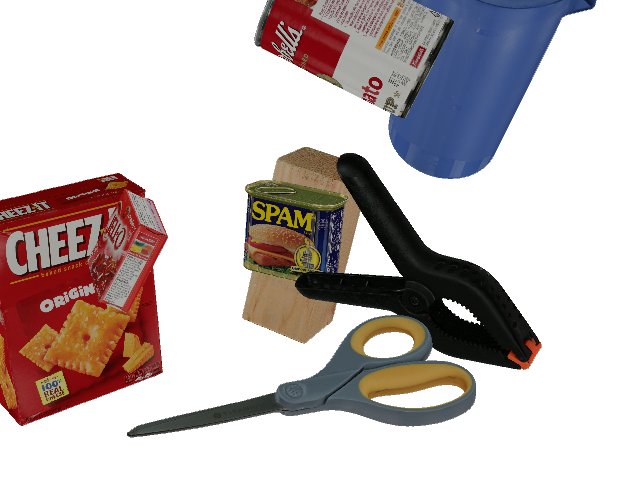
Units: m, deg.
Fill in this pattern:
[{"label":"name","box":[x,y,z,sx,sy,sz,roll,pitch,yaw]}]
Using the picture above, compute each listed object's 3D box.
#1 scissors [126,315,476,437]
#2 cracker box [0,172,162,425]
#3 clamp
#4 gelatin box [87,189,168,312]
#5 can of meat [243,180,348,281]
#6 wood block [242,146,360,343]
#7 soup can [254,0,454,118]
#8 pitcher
[{"label":"scissors","box":[-0.010,0.080,0.634,0.201,0.016,0.096,0,35,-4]},{"label":"cracker box","box":[-0.249,0.057,1.068,0.163,0.214,0.072,-17,28,-32]},{"label":"clamp","box":[0.079,0.029,0.835,0.210,0.165,0.036,28,49,17]},{"label":"gelatin box","box":[-0.160,0.007,0.879,0.030,0.073,0.089,24,13,-26]},{"label":"can of meat","box":[-0.027,-0.008,1.067,0.102,0.084,0.057,13,19,24]},{"label":"wood block","box":[-0.018,0.003,1.280,0.090,0.206,0.090,20,22,17]},{"label":"soup can","box":[0.021,-0.125,0.643,0.102,0.068,0.068,27,0,1]},{"label":"pitcher","box":[0.122,-0.171,0.945,0.144,0.149,0.243,-18,-30,-20]}]
